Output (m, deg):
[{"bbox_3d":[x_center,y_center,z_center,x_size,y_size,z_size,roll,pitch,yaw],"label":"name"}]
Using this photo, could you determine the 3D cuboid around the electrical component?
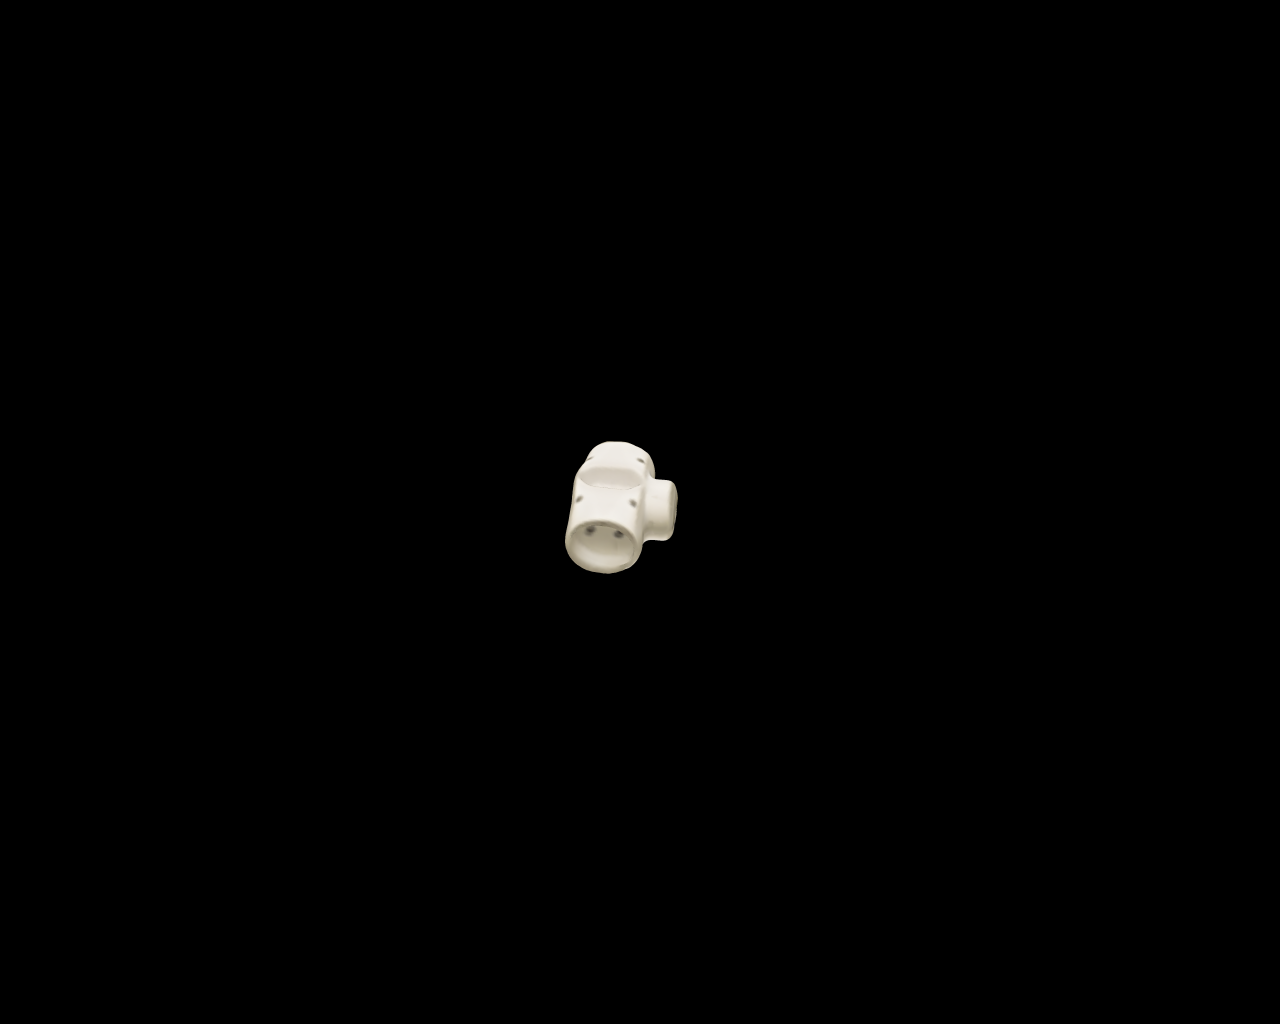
[{"bbox_3d":[0.001,-0.003,0.650,0.079,0.043,0.077,5,40,6],"label":"electrical component"}]
